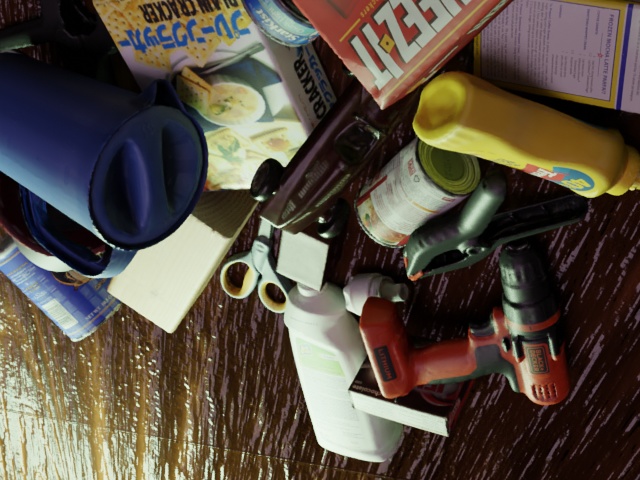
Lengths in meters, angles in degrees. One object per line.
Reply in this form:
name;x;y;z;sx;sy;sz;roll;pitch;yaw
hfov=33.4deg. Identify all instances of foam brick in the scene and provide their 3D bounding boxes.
foam brick;-0.007;0.001;1.062;0.051;0.053;0.078;24;141;12

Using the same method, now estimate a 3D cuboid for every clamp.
clamp;0.129;-0.011;0.910;0.172;0.039;0.120;-28;144;33
clamp;-0.225;-0.192;1.024;0.164;0.036;0.210;39;143;-9

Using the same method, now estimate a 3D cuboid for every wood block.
wood block;-0.144;-0.001;1.123;0.091;0.090;0.206;34;141;-3

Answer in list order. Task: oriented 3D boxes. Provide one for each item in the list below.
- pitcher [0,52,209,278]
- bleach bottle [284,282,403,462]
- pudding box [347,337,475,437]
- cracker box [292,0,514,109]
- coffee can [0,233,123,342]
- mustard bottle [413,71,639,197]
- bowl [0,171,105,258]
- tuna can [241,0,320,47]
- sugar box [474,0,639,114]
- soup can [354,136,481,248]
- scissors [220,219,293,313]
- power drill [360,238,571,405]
pitcher;-0.232;-0.082;0.980;0.243;0.149;0.145;25;150;36
bleach bottle;0.022;0.133;1.171;0.103;0.068;0.251;8;132;27
pudding box;0.098;0.147;1.110;0.114;0.090;0.039;11;136;26
cracker box;0.036;-0.224;0.753;0.214;0.072;0.164;51;140;1
coffee can;-0.303;0.035;1.257;0.103;0.102;0.140;-22;116;45
mustard bottle;0.174;-0.075;0.825;0.191;0.058;0.096;16;179;-19
bowl;-0.264;-0.057;1.117;0.162;0.162;0.055;39;165;-7
tuna can;-0.022;-0.198;0.841;0.086;0.086;0.034;46;137;-15
sugar box;0.201;-0.146;0.775;0.176;0.048;0.093;13;138;20
soup can;0.085;-0.045;0.940;0.068;0.068;0.102;39;140;-7
scissors;-0.047;0.018;1.135;0.096;0.016;0.202;36;141;-5
power drill;0.137;0.085;1.017;0.188;0.057;0.184;-6;121;20
